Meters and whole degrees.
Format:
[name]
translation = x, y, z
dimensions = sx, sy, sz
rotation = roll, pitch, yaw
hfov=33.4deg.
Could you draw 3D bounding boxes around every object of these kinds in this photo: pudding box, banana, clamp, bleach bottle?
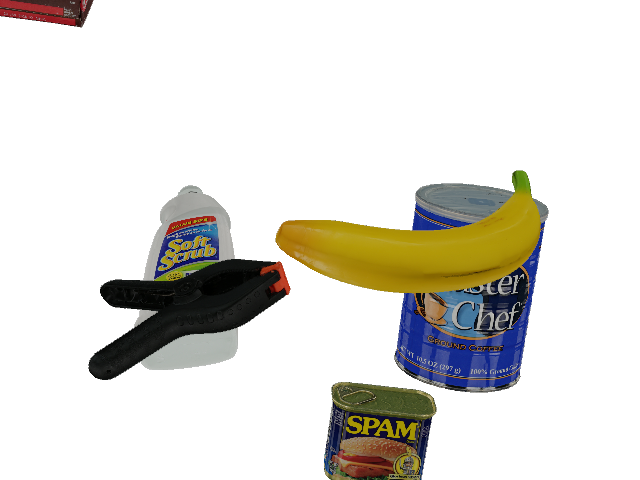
[pudding box]
translation = -0.234, -0.225, 0.898
dimensions = 0.090, 0.039, 0.113
rotation = 8, 36, -5
[banana]
translation = 0.069, 0.002, 0.646
dimensions = 0.197, 0.037, 0.070
rotation = -12, 45, -33
[clamp]
translation = -0.111, 0.059, 0.869
dimensions = 0.171, 0.039, 0.120
rotation = -13, 38, 13
[bleach bottle]
translation = -0.140, 0.024, 1.107
dimensions = 0.102, 0.068, 0.251
rotation = -6, 37, -4

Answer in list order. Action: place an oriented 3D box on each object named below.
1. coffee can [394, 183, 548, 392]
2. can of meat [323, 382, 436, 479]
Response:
[coffee can]
translation = 0.117, 0.035, 0.843
dimensions = 0.103, 0.140, 0.103
rotation = 6, 16, -2
[can of meat]
translation = 0.056, 0.192, 1.044
dimensions = 0.102, 0.084, 0.057
rotation = 7, 17, -3
